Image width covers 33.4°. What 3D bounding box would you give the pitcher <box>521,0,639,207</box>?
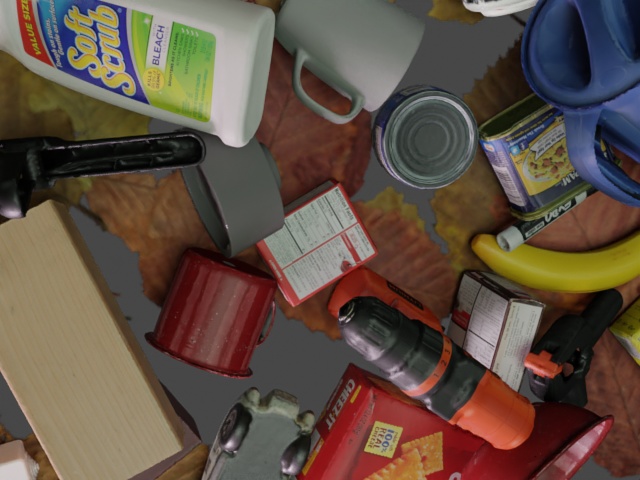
[{"bbox_3d":[0.276,-0.110,0.857,0.149,0.145,0.242,-43,136,21],"label":"pitcher"}]

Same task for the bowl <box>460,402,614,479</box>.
[{"bbox_3d":[0.167,0.186,0.881,0.162,0.162,0.055,-45,66,0],"label":"bowl"}]

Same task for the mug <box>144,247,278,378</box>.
[{"bbox_3d":[-0.077,0.059,0.871,0.117,0.093,0.081,17,95,-49],"label":"mug"}]

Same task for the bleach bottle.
[{"bbox_3d":[-0.163,-0.144,0.769,0.251,0.068,0.103,13,116,7],"label":"bleach bottle"}]

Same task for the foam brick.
[{"bbox_3d":[-0.147,0.165,0.892,0.078,0.051,0.053,-38,110,-2],"label":"foam brick"}]

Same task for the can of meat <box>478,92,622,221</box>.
[{"bbox_3d":[0.195,-0.079,0.916,0.102,0.057,0.084,-31,108,-5],"label":"can of meat"}]

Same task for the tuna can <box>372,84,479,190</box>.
[{"bbox_3d":[0.089,-0.086,0.896,0.086,0.034,0.086,-3,105,-11],"label":"tuna can"}]

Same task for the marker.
[{"bbox_3d":[0.206,-0.027,0.939,0.121,0.020,0.020,-32,110,-19],"label":"marker"}]

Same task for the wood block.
[{"bbox_3d":[-0.190,0.083,0.810,0.090,0.090,0.206,-28,92,-6],"label":"wood block"}]

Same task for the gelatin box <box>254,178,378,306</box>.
[{"bbox_3d":[-0.006,0.001,0.898,0.089,0.030,0.073,-32,108,-5],"label":"gelatin box"}]

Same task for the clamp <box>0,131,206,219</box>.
[{"bbox_3d":[-0.207,-0.050,0.746,0.164,0.210,0.036,-25,114,-51],"label":"clamp"}]

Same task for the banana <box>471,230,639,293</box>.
[{"bbox_3d":[0.232,0.015,0.964,0.197,0.037,0.069,-10,84,-14],"label":"banana"}]

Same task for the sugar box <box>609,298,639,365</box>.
[{"bbox_3d":[0.367,0.056,1.003,0.176,0.048,0.093,-44,110,-4],"label":"sugar box"}]

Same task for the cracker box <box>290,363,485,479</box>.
[{"bbox_3d":[0.084,0.229,0.958,0.213,0.072,0.164,27,96,-20],"label":"cracker box"}]

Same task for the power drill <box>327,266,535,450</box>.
[{"bbox_3d":[0.068,0.081,0.855,0.184,0.188,0.057,37,94,-22],"label":"power drill"}]

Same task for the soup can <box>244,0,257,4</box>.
[{"bbox_3d":[-0.085,-0.187,0.808,0.068,0.068,0.102,-24,108,-8],"label":"soup can"}]

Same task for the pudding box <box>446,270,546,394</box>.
[{"bbox_3d":[0.145,0.092,0.928,0.039,0.090,0.113,8,102,-22],"label":"pudding box"}]

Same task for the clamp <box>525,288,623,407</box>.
[{"bbox_3d":[0.224,0.093,0.937,0.039,0.171,0.120,16,89,26],"label":"clamp"}]
